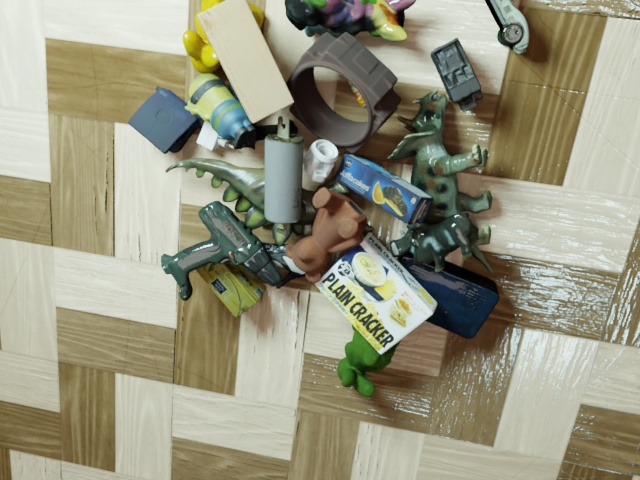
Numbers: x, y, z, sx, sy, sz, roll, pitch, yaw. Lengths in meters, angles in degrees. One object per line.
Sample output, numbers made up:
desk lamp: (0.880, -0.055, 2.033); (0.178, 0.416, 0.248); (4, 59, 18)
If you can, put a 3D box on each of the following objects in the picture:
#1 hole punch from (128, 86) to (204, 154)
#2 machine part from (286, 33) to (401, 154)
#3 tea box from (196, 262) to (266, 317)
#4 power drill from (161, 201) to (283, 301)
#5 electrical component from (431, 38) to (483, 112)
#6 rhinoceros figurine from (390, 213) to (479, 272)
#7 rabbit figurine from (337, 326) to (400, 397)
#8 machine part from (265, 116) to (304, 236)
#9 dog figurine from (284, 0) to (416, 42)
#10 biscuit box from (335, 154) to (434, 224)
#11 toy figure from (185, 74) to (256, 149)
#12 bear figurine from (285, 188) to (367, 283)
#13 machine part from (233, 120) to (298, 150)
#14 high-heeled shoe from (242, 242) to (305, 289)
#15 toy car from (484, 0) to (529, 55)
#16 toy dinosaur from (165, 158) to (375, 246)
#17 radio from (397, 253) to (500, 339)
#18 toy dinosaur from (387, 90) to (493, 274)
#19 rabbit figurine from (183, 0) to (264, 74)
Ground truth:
hole punch: (-0.338, -0.259, 1.175); (0.142, 0.092, 0.115); (40, 105, -1)
machine part: (0.039, -0.281, 1.052); (0.201, 0.087, 0.201); (41, 149, -5)
tea box: (-0.212, 0.084, 1.255); (0.068, 0.098, 0.169); (-37, 97, 17)
power drill: (-0.221, 0.048, 1.156); (0.207, 0.086, 0.232); (-30, 100, 10)
electrical component: (0.266, -0.317, 1.042); (0.058, 0.115, 0.134); (-24, 100, 18)
rhinoceros figurine: (0.227, 0.003, 1.089); (0.190, 0.073, 0.112); (-22, 112, 43)
rabbit figurine: (0.102, 0.288, 1.254); (0.121, 0.159, 0.170); (26, 125, -10)
machine part: (-0.072, -0.122, 1.069); (0.079, 0.079, 0.243); (6, 114, 7)
dog figurine: (0.064, -0.436, 1.010); (0.219, 0.191, 0.108); (14, 97, 20)
biscuit box: (0.125, -0.105, 1.084); (0.203, 0.059, 0.062); (36, 114, 32)
toy figure: (-0.198, -0.266, 1.106); (0.180, 0.082, 0.089); (44, 108, 22)
bear figurine: (0.000, -0.003, 1.103); (0.196, 0.132, 0.120); (-42, 75, 18)
machine part: (-0.116, -0.227, 1.151); (0.139, 0.084, 0.039); (-7, 130, 1)
high-heeled shoe: (-0.118, 0.005, 1.227); (0.248, 0.086, 0.145); (43, 104, -9)
toy car: (0.340, -0.443, 1.012); (0.056, 0.073, 0.201); (-29, 101, 17)
toy dinosaur: (-0.102, -0.103, 1.174); (0.471, 0.105, 0.198); (26, 110, -1)
radio: (0.267, 0.117, 1.202); (0.230, 0.073, 0.131); (23, 110, 3)
toy dinosaur: (0.254, -0.096, 1.119); (0.192, 0.131, 0.404); (0, 116, 27)
rabbit figurine: (-0.208, -0.403, 1.088); (0.122, 0.162, 0.173); (31, 128, -14)
